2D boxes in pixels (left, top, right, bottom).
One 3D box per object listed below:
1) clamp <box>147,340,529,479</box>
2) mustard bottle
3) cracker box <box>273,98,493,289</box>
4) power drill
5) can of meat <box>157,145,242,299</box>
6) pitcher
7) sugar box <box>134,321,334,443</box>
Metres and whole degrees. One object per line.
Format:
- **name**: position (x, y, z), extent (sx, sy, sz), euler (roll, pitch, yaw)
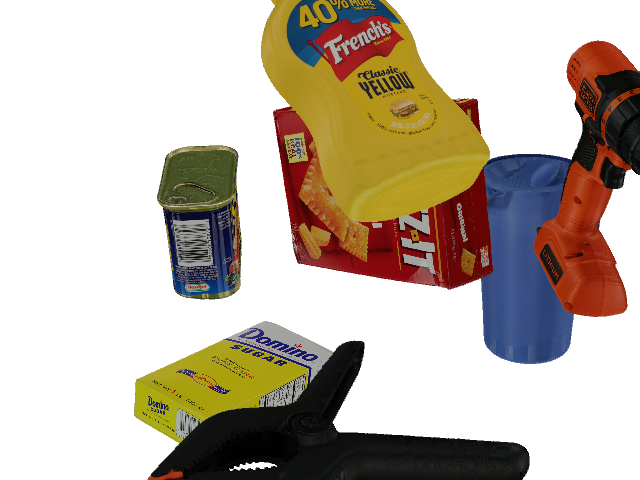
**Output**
- **clamp**: position (-0.008, 0.114, 0.619), extent (0.209, 0.036, 0.165), euler (-9, 24, -28)
- **mustard bottle**: position (0.018, -0.105, 0.653), extent (0.096, 0.192, 0.058), euler (-18, -25, -24)
- **cracker box**: position (0.055, -0.050, 1.018), extent (0.071, 0.164, 0.214), euler (-20, 18, -39)
- **power drill**: position (0.221, -0.036, 0.813), extent (0.057, 0.188, 0.184), euler (2, 34, -7)
- **can of meat**: position (-0.090, -0.014, 0.825), extent (0.057, 0.084, 0.102), euler (-3, 30, -1)
- **pitcher**: position (0.265, 0.021, 1.308), extent (0.149, 0.243, 0.145), euler (3, 25, 14)
- **sugar box**: position (-0.074, 0.130, 0.975), extent (0.093, 0.048, 0.175), euler (22, 30, 32)
